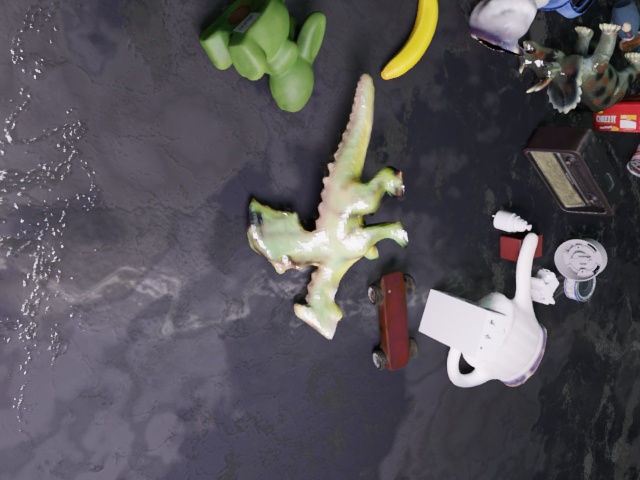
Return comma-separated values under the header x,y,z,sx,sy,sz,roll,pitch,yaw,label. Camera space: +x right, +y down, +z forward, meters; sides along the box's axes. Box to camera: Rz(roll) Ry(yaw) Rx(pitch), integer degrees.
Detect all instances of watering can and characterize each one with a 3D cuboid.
x,y,z,sx,sy,sz,roll,pitch,yaw,label
0.402,0.171,1.084,0.222,0.347,0.105,33,1,-32,watering can

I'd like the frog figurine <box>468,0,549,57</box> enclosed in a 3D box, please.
x,y,z,sx,sy,sz,roll,pitch,yaw,label
0.352,-0.431,0.941,0.122,0.157,0.139,22,18,-5,frog figurine

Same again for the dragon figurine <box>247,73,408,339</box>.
x,y,z,sx,sy,sz,roll,pitch,yaw,label
0.002,-0.041,0.821,0.244,0.406,0.123,-15,15,-21,dragon figurine
